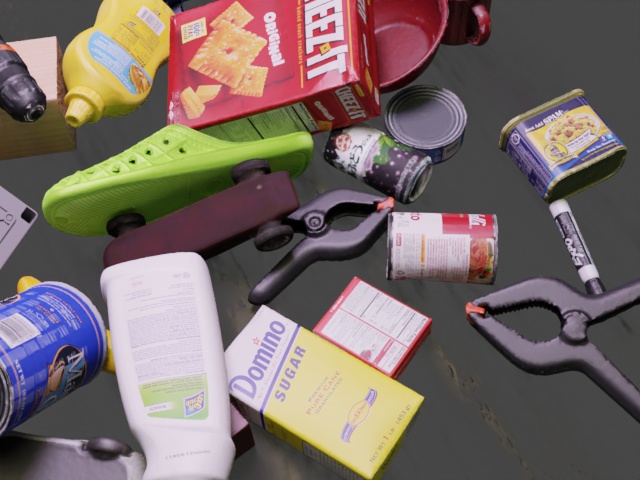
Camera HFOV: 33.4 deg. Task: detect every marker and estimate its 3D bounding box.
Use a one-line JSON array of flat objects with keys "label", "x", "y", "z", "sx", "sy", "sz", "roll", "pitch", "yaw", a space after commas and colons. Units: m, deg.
[{"label": "marker", "x": 0.254, "y": 0.014, "z": 1.042, "sx": 0.020, "sy": 0.020, "sz": 0.121, "roll": -13, "pitch": 58, "yaw": -6}]

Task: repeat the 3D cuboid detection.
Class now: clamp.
[{"label": "clamp", "x": 0.242, "y": 0.076, "z": 0.984, "sx": 0.210, "sy": 0.036, "sz": 0.164, "roll": 16, "pitch": 72, "yaw": 15}, {"label": "clamp", "x": -0.007, "y": 0.001, "z": 1.048, "sx": 0.171, "sy": 0.039, "sz": 0.120, "roll": -10, "pitch": 64, "yaw": 3}]

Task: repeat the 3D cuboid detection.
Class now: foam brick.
[{"label": "foam brick", "x": -0.104, "y": 0.175, "z": 0.931, "sx": 0.078, "sy": 0.053, "sz": 0.051, "roll": -35, "pitch": 63, "yaw": -19}]

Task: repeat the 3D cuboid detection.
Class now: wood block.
[{"label": "wood block", "x": -0.367, "y": -0.139, "z": 1.117, "sx": 0.206, "sy": 0.090, "sz": 0.091, "roll": -8, "pitch": 58, "yaw": -3}]

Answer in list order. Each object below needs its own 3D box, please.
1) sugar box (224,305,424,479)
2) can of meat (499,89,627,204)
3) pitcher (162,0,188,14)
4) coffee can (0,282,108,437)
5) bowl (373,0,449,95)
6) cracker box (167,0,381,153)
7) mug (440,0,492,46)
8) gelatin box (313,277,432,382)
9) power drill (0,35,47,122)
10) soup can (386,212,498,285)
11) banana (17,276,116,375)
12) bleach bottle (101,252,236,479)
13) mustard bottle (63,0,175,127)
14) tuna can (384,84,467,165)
[{"label": "sugar box", "x": -0.005, "y": 0.140, "z": 0.955, "sx": 0.176, "sy": 0.048, "sz": 0.093, "roll": 29, "pitch": 63, "yaw": 17}, {"label": "can of meat", "x": 0.249, "y": -0.094, "z": 1.089, "sx": 0.102, "sy": 0.057, "sz": 0.084, "roll": -25, "pitch": 62, "yaw": -14}, {"label": "pitcher", "x": -0.092, "y": -0.349, "z": 1.230, "sx": 0.242, "sy": 0.149, "sz": 0.145, "roll": -18, "pitch": 44, "yaw": -13}, {"label": "coffee can", "x": -0.263, "y": 0.103, "z": 0.914, "sx": 0.103, "sy": 0.103, "sz": 0.140, "roll": 23, "pitch": 21, "yaw": 15}, {"label": "bowl", "x": 0.067, "y": -0.212, "z": 1.142, "sx": 0.162, "sy": 0.055, "sz": 0.162, "roll": -12, "pitch": 58, "yaw": 20}, {"label": "cracker box", "x": -0.052, "y": -0.183, "z": 1.105, "sx": 0.214, "sy": 0.072, "sz": 0.164, "roll": -13, "pitch": 58, "yaw": 18}, {"label": "mug", "x": 0.156, "y": -0.263, "z": 1.184, "sx": 0.093, "sy": 0.081, "sz": 0.117, "roll": -24, "pitch": 60, "yaw": -13}, {"label": "gelatin box", "x": 0.049, "y": 0.087, "z": 0.996, "sx": 0.089, "sy": 0.030, "sz": 0.073, "roll": 29, "pitch": 62, "yaw": 19}, {"label": "power drill", "x": -0.378, "y": -0.140, "z": 1.031, "sx": 0.187, "sy": 0.057, "sz": 0.185, "roll": -33, "pitch": 57, "yaw": -21}, {"label": "soup can", "x": 0.116, "y": 0.008, "z": 1.021, "sx": 0.102, "sy": 0.068, "sz": 0.068, "roll": 2, "pitch": 58, "yaw": 3}, {"label": "banana", "x": -0.207, "y": 0.088, "z": 1.001, "sx": 0.198, "sy": 0.037, "sz": 0.069, "roll": 16, "pitch": 46, "yaw": 11}, {"label": "bleach bottle", "x": -0.128, "y": 0.127, "z": 0.896, "sx": 0.102, "sy": 0.068, "sz": 0.251, "roll": -12, "pitch": 49, "yaw": -1}, {"label": "mustard bottle", "x": -0.218, "y": -0.186, "z": 1.129, "sx": 0.096, "sy": 0.058, "sz": 0.191, "roll": 44, "pitch": 46, "yaw": -22}, {"label": "tuna can", "x": 0.110, "y": -0.120, "z": 1.123, "sx": 0.086, "sy": 0.034, "sz": 0.086, "roll": -1, "pitch": 58, "yaw": 2}]
